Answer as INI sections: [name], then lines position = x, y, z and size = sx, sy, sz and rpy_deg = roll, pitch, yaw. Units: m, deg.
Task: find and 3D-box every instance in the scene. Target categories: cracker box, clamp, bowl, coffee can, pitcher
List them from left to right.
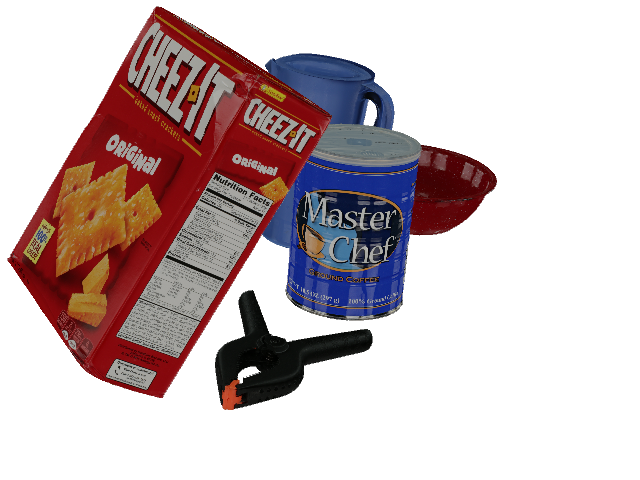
[cracker box]
position = -0.109, -0.031, 0.708
size = 0.072, 0.214, 0.164
rpy_deg = 25, 10, -40
[clamp]
position = -0.041, 0.122, 1.143
size = 0.165, 0.036, 0.209
rpy_deg = 13, 26, 12
[pitcher]
position = -0.004, -0.112, 1.381
size = 0.144, 0.243, 0.149
rpy_deg = 2, 23, -17
[coffee can]
position = 0.026, -0.017, 0.898
size = 0.103, 0.140, 0.103
rpy_deg = 4, 21, -2
[bowl]
position = 0.096, -0.048, 1.091
size = 0.162, 0.055, 0.162
rpy_deg = 4, 24, -2
